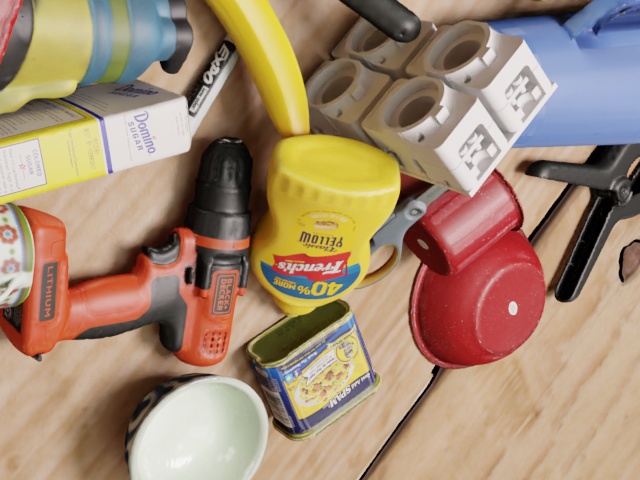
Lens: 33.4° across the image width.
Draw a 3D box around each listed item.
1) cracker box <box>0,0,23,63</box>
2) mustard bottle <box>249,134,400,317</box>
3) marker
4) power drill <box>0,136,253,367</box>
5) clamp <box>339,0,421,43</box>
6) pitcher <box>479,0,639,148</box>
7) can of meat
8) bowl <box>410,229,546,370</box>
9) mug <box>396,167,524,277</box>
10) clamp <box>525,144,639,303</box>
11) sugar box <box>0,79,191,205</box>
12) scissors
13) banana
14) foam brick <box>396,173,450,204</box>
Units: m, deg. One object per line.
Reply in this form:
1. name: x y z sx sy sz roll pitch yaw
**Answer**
1. cracker box: -0.268 -0.140 0.542 0.163 0.214 0.072 15 96 -38
2. mustard bottle: -0.006 0.001 0.841 0.096 0.058 0.192 8 142 -9
3. marker: -0.075 -0.132 0.810 0.020 0.020 0.121 35 84 -38
4. power drill: -0.136 0.012 0.790 0.187 0.057 0.184 -1 106 -36
5. clamp: 0.001 -0.204 0.788 0.171 0.120 0.039 9 128 -32
6. pitcher: 0.232 -0.152 0.953 0.242 0.145 0.149 -8 102 -31
7. can of meat: -0.006 0.109 0.919 0.102 0.058 0.084 -33 121 -22
8. bowl: 0.165 0.058 1.026 0.161 0.055 0.162 -13 113 -33
9. mug: 0.112 -0.031 0.944 0.081 0.093 0.117 -38 94 -14
10. clamp: 0.291 -0.057 1.088 0.209 0.036 0.164 -41 126 -20
11. sugar box: -0.183 -0.064 0.708 0.175 0.093 0.048 -17 115 -30
12. scissors: 0.056 -0.027 0.874 0.096 0.016 0.202 15 135 -21
13. banana: -0.059 -0.155 0.770 0.197 0.037 0.069 52 46 -32
14. foam brick: 0.076 -0.076 0.894 0.051 0.053 0.078 37 43 -39
